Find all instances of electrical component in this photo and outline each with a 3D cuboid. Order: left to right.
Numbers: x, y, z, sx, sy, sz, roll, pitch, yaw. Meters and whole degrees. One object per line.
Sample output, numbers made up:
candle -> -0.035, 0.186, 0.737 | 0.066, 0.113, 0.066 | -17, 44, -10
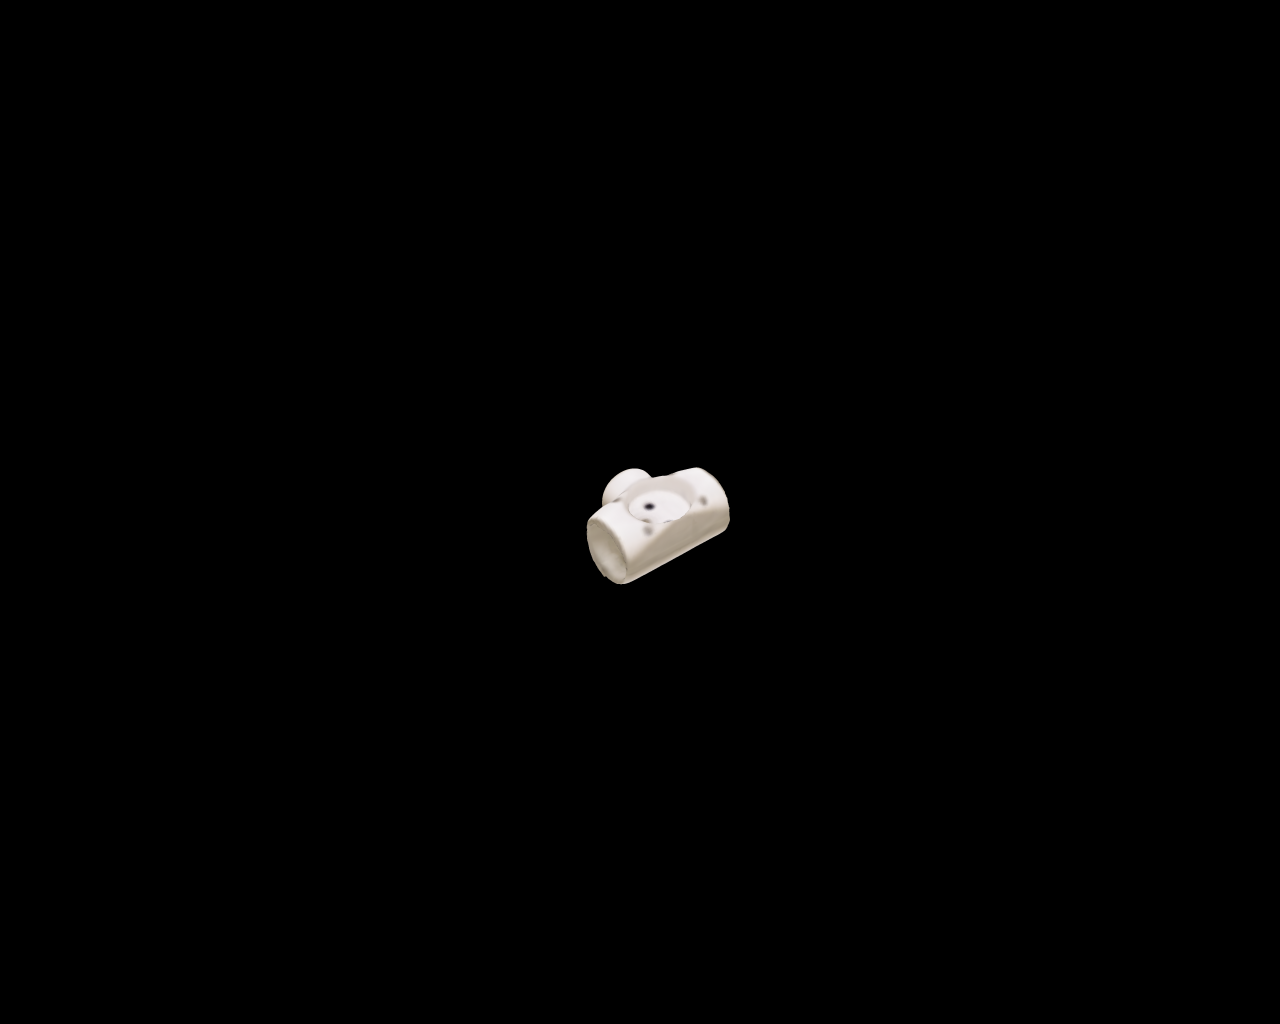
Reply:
electrical component -> 0.001, -0.003, 0.650 | 0.077, 0.044, 0.079 | -27, 50, -25
